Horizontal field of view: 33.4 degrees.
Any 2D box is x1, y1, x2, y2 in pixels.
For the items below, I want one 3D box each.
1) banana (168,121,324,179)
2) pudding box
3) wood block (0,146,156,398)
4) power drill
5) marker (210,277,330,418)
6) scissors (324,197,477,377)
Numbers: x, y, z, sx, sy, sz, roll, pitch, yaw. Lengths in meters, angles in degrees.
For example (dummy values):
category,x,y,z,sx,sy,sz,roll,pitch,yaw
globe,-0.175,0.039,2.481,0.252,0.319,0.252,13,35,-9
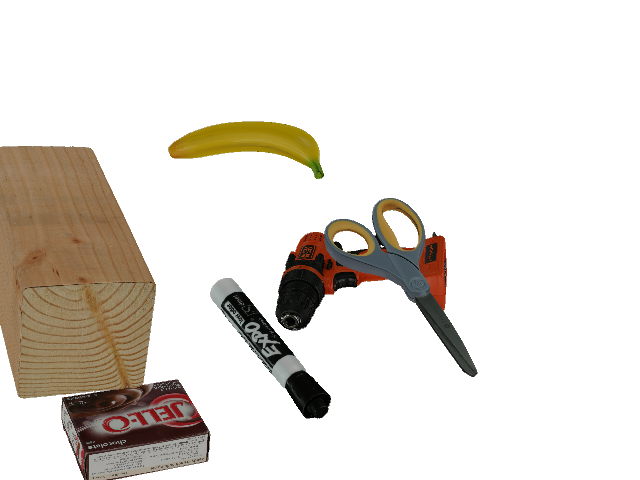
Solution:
category,x,y,z,sx,sy,sz,roll,pitch,yaw
banana,-0.083,-0.116,1.284,0.198,0.037,0.069,8,40,16
pudding box,-0.164,0.168,0.946,0.113,0.039,0.090,-8,26,-24
wood block,-0.195,0.015,0.795,0.090,0.091,0.206,-2,31,-25
power drill,0.048,0.044,1.211,0.188,0.057,0.184,0,29,10
marker,-0.030,0.063,0.634,0.020,0.020,0.121,0,32,-38
scissors,0.058,0.036,0.869,0.096,0.016,0.202,-5,44,-5
